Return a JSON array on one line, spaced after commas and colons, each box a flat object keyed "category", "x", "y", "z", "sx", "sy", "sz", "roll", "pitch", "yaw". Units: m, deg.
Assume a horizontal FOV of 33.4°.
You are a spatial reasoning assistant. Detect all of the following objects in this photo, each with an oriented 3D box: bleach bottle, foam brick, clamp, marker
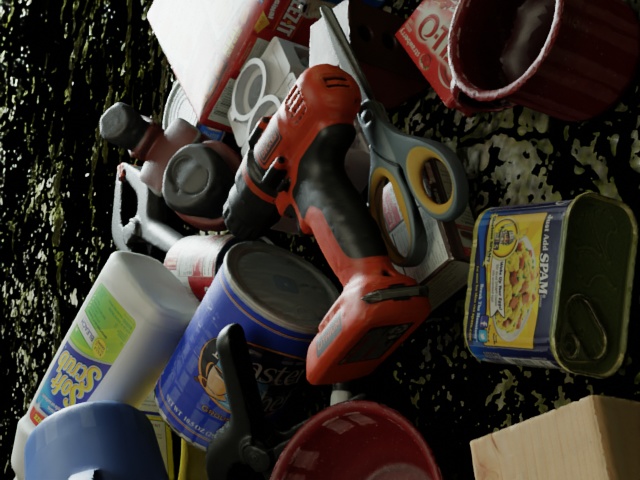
[{"category": "bleach bottle", "x": -0.199, "y": 0.137, "z": 0.930, "sx": 0.103, "sy": 0.068, "sz": 0.251, "roll": 44, "pitch": 109, "yaw": 38}, {"category": "foam brick", "x": 0.037, "y": -0.139, "z": 0.800, "sx": 0.051, "sy": 0.078, "sz": 0.053, "roll": -26, "pitch": 59, "yaw": 51}, {"category": "clamp", "x": -0.178, "y": -0.007, "z": 1.110, "sx": 0.165, "sy": 0.036, "sz": 0.210, "roll": -44, "pitch": 46, "yaw": 39}, {"category": "clamp", "x": -0.031, "y": 0.151, "z": 0.786, "sx": 0.120, "sy": 0.039, "sz": 0.171, "roll": 23, "pitch": 123, "yaw": 20}, {"category": "marker", "x": 0.016, "y": 0.145, "z": 0.795, "sx": 0.020, "sy": 0.020, "sz": 0.121, "roll": -17, "pitch": 66, "yaw": 53}]

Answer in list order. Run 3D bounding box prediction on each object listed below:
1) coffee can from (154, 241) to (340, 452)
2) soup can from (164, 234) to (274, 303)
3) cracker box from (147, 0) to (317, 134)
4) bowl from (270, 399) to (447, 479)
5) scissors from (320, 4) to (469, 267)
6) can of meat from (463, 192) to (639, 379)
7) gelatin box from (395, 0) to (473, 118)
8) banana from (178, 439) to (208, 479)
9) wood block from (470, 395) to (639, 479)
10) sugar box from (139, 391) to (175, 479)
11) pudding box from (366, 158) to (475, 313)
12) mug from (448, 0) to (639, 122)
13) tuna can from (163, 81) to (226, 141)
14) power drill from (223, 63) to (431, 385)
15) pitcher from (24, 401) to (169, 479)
[{"category": "coffee can", "x": -0.057, "y": 0.087, "z": 0.844, "sx": 0.140, "sy": 0.102, "sz": 0.103, "roll": -59, "pitch": 38, "yaw": 26}, {"category": "soup can", "x": -0.087, "y": 0.028, "z": 0.938, "sx": 0.102, "sy": 0.068, "sz": 0.068, "roll": -2, "pitch": 78, "yaw": 56}, {"category": "cracker box", "x": -0.078, "y": -0.221, "z": 1.002, "sx": 0.164, "sy": 0.072, "sz": 0.214, "roll": -58, "pitch": 37, "yaw": 25}, {"category": "bowl", "x": 0.035, "y": 0.190, "z": 0.705, "sx": 0.162, "sy": 0.055, "sz": 0.162, "roll": -18, "pitch": 64, "yaw": 40}, {"category": "scissors", "x": 0.049, "y": -0.083, "z": 0.713, "sx": 0.096, "sy": 0.016, "sz": 0.202, "roll": -23, "pitch": 75, "yaw": 50}, {"category": "can of meat", "x": 0.133, "y": 0.027, "z": 0.627, "sx": 0.084, "sy": 0.057, "sz": 0.102, "roll": -4, "pitch": 76, "yaw": 57}, {"category": "gelatin box", "x": 0.100, "y": -0.141, "z": 0.742, "sx": 0.073, "sy": 0.030, "sz": 0.089, "roll": -49, "pitch": 45, "yaw": 25}, {"category": "banana", "x": -0.117, "y": 0.221, "z": 0.923, "sx": 0.037, "sy": 0.069, "sz": 0.198, "roll": 18, "pitch": 88, "yaw": 36}, {"category": "wood block", "x": 0.149, "y": 0.192, "z": 0.521, "sx": 0.091, "sy": 0.090, "sz": 0.206, "roll": -35, "pitch": 52, "yaw": 46}, {"category": "sugar box", "x": -0.189, "y": 0.193, "z": 1.013, "sx": 0.048, "sy": 0.093, "sz": 0.176, "roll": -41, "pitch": 48, "yaw": 43}, {"category": "pudding box", "x": 0.061, "y": 0.008, "z": 0.755, "sx": 0.114, "sy": 0.039, "sz": 0.090, "roll": -45, "pitch": 48, "yaw": 41}, {"category": "mug", "x": 0.131, "y": -0.113, "z": 0.650, "sx": 0.117, "sy": 0.081, "sz": 0.093, "roll": -41, "pitch": 48, "yaw": 41}, {"category": "tuna can", "x": -0.124, "y": -0.125, "z": 1.072, "sx": 0.086, "sy": 0.033, "sz": 0.086, "roll": -23, "pitch": 61, "yaw": 51}, {"category": "power drill", "x": -0.005, "y": 0.001, "z": 0.737, "sx": 0.185, "sy": 0.057, "sz": 0.188, "roll": -54, "pitch": 51, "yaw": 50}, {"category": "pitcher", "x": -0.160, "y": 0.238, "z": 0.802, "sx": 0.149, "sy": 0.144, "sz": 0.243, "roll": -47, "pitch": 42, "yaw": 25}]
